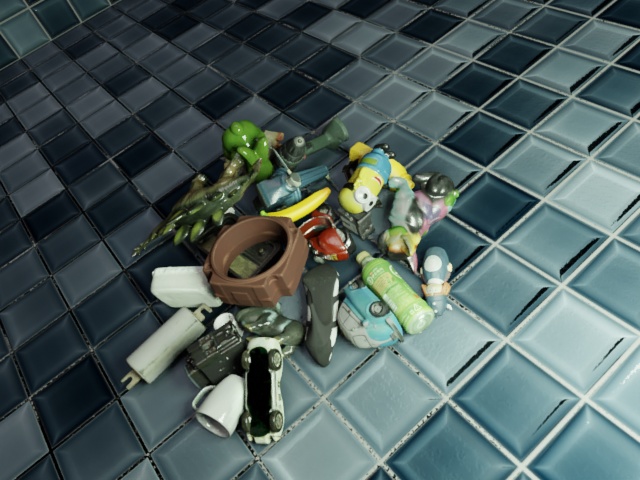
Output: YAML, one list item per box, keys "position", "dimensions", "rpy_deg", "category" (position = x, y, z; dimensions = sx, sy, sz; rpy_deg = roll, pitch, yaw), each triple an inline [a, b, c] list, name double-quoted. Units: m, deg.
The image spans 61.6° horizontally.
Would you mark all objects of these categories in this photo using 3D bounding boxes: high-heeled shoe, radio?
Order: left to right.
- position: [-0.191, 0.030, 1.313]
  dimensions: [0.230, 0.073, 0.131]
  rpy_deg: [31, 67, 35]
  category: "radio"
- position: [0.010, 0.155, 1.166]
  dimensions: [0.086, 0.145, 0.249]
  rpy_deg: [-9, 21, 14]
  category: "high-heeled shoe"

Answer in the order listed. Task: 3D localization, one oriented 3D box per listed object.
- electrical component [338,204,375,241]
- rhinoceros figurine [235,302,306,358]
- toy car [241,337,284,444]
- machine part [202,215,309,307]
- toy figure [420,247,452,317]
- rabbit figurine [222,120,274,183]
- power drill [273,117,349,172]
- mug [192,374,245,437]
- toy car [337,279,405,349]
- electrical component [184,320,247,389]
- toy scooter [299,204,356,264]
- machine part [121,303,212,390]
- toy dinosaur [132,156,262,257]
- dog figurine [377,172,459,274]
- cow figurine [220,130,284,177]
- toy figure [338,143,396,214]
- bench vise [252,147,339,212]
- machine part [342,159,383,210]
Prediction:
- position: [0.075, -0.059, 1.297]
  dimensions: [0.048, 0.074, 0.119]
  rpy_deg: [-42, 55, -17]
  category: "electrical component"
- position: [-0.115, 0.173, 1.161]
  dimensions: [0.191, 0.073, 0.112]
  rpy_deg: [26, 55, 30]
  category: "rhinoceros figurine"
- position: [-0.111, 0.291, 1.048]
  dimensions: [0.074, 0.056, 0.201]
  rpy_deg: [-7, 76, 18]
  category: "toy car"
- position: [-0.140, 0.041, 1.178]
  dimensions: [0.201, 0.087, 0.201]
  rpy_deg: [2, 49, 21]
  category: "machine part"
- position: [0.243, 0.087, 1.131]
  dimensions: [0.064, 0.057, 0.154]
  rpy_deg: [-36, 35, 43]
  category: "toy figure"
- position: [-0.171, -0.228, 1.414]
  dimensions: [0.121, 0.159, 0.170]
  rpy_deg: [-31, 86, -13]
  category: "rabbit figurine"
- position: [-0.023, -0.250, 1.428]
  dimensions: [0.207, 0.232, 0.086]
  rpy_deg: [-37, 92, -26]
  category: "power drill"
- position: [-0.193, 0.322, 1.072]
  dimensions: [0.110, 0.080, 0.107]
  rpy_deg: [9, 43, 32]
  category: "mug"
- position: [0.088, 0.161, 1.086]
  dimensions: [0.103, 0.109, 0.162]
  rpy_deg: [-38, 46, -8]
  category: "toy car"
- position: [-0.210, 0.246, 1.111]
  dimensions: [0.134, 0.114, 0.058]
  rpy_deg: [-34, 45, -10]
  category: "electrical component"
- position: [-0.003, -0.004, 1.277]
  dimensions: [0.135, 0.075, 0.184]
  rpy_deg: [-27, 44, -5]
  category: "toy scooter"
- position: [-0.341, 0.230, 1.194]
  dimensions: [0.079, 0.079, 0.243]
  rpy_deg: [31, 67, 36]
  category: "machine part"
- position: [-0.313, -0.081, 1.367]
  dimensions: [0.471, 0.105, 0.198]
  rpy_deg: [-28, 24, 34]
  category: "toy dinosaur"
- position: [0.223, -0.037, 1.211]
  dimensions: [0.192, 0.108, 0.219]
  rpy_deg: [-6, 54, 11]
  category: "dog figurine"
- position: [-0.197, -0.235, 1.533]
  dimensions: [0.127, 0.085, 0.195]
  rpy_deg: [20, 62, 24]
  category: "cow figurine"
- position: [0.111, -0.140, 1.249]
  dimensions: [0.089, 0.082, 0.180]
  rpy_deg: [-22, 37, 62]
  category: "toy figure"
- position: [-0.064, -0.142, 1.353]
  dimensions: [0.240, 0.223, 0.129]
  rpy_deg: [-25, 77, -31]
  category: "bench vise"
- position: [0.098, -0.133, 1.345]
  dimensions: [0.084, 0.039, 0.139]
  rpy_deg: [-22, 79, 7]
  category: "machine part"
